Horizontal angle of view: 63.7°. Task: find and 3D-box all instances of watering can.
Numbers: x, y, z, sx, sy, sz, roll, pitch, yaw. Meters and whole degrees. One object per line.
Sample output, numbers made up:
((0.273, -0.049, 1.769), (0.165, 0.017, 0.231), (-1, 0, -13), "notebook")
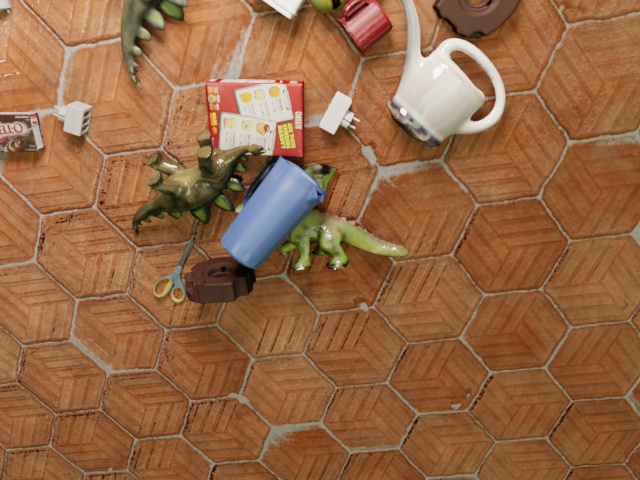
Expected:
((0.231, -0.339, 1.095), (0.345, 0.222, 0.106), (39, 20, -13), "watering can")

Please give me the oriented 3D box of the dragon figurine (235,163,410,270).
((0.004, -0.062, 1.233), (0.410, 0.240, 0.124), (-4, 15, 4), "dragon figurine")
